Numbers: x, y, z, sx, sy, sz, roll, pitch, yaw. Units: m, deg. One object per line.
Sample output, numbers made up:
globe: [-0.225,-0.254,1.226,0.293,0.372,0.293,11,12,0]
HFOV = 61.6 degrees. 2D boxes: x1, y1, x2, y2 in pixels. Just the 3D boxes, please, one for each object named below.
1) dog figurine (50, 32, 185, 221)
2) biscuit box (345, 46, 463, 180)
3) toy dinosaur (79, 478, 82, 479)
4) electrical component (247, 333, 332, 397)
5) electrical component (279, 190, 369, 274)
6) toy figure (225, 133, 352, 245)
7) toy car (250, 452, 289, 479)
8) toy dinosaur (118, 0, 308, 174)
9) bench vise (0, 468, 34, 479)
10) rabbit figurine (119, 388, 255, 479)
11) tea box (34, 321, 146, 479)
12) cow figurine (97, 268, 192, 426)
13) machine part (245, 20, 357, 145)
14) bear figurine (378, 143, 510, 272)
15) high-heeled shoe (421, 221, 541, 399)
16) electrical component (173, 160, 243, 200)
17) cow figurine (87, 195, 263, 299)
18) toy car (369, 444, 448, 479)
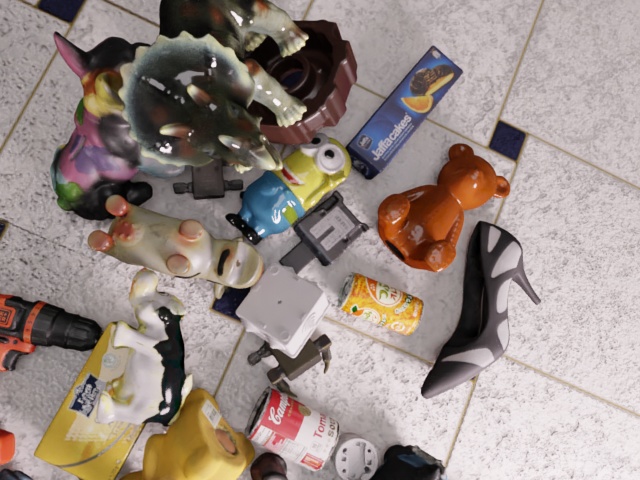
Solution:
dog figurine: [-0.249,-0.127,0.610,0.191,0.219,0.108,-40,76,-13]
biscuit box: [0.115,-0.178,0.763,0.063,0.059,0.202,40,78,-3]
toy dinosaur: [-0.300,0.508,0.585,0.199,0.105,0.471,19,75,-3]
electrical component: [-0.033,0.154,0.706,0.102,0.045,0.078,-38,62,-15]
electrical component: [-0.001,-0.002,0.728,0.119,0.048,0.075,-38,90,-14]
toy figure: [-0.039,-0.069,0.714,0.180,0.089,0.082,-43,96,-3]
toy car: [-0.030,0.357,0.656,0.053,0.089,0.202,-25,89,-12]
toy dinosaur: [-0.113,-0.219,0.585,0.131,0.192,0.405,-22,60,28]
bench vise: [-0.390,0.333,0.531,0.224,0.240,0.129,-40,87,-28]
rabbit figurine: [-0.174,0.285,0.622,0.173,0.162,0.121,-34,102,5]
tea box: [-0.248,0.193,0.649,0.098,0.068,0.169,27,80,-6]
cow figurine: [-0.184,0.119,0.602,0.098,0.068,0.167,13,81,-15]
machine part: [-0.037,-0.205,0.700,0.179,0.056,0.179,-8,65,19]
bear figurine: [0.174,-0.051,0.724,0.196,0.132,0.120,-41,84,-6]
high-heeled shoe: [0.197,0.088,0.735,0.249,0.086,0.145,-38,86,-16]
electrical component: [-0.152,-0.088,0.725,0.094,0.021,0.063,-6,84,-9]
cow figurine: [-0.166,0.016,0.666,0.195,0.127,0.085,16,80,2]
toy car: [0.101,0.348,0.681,0.162,0.109,0.102,-43,115,-23]
